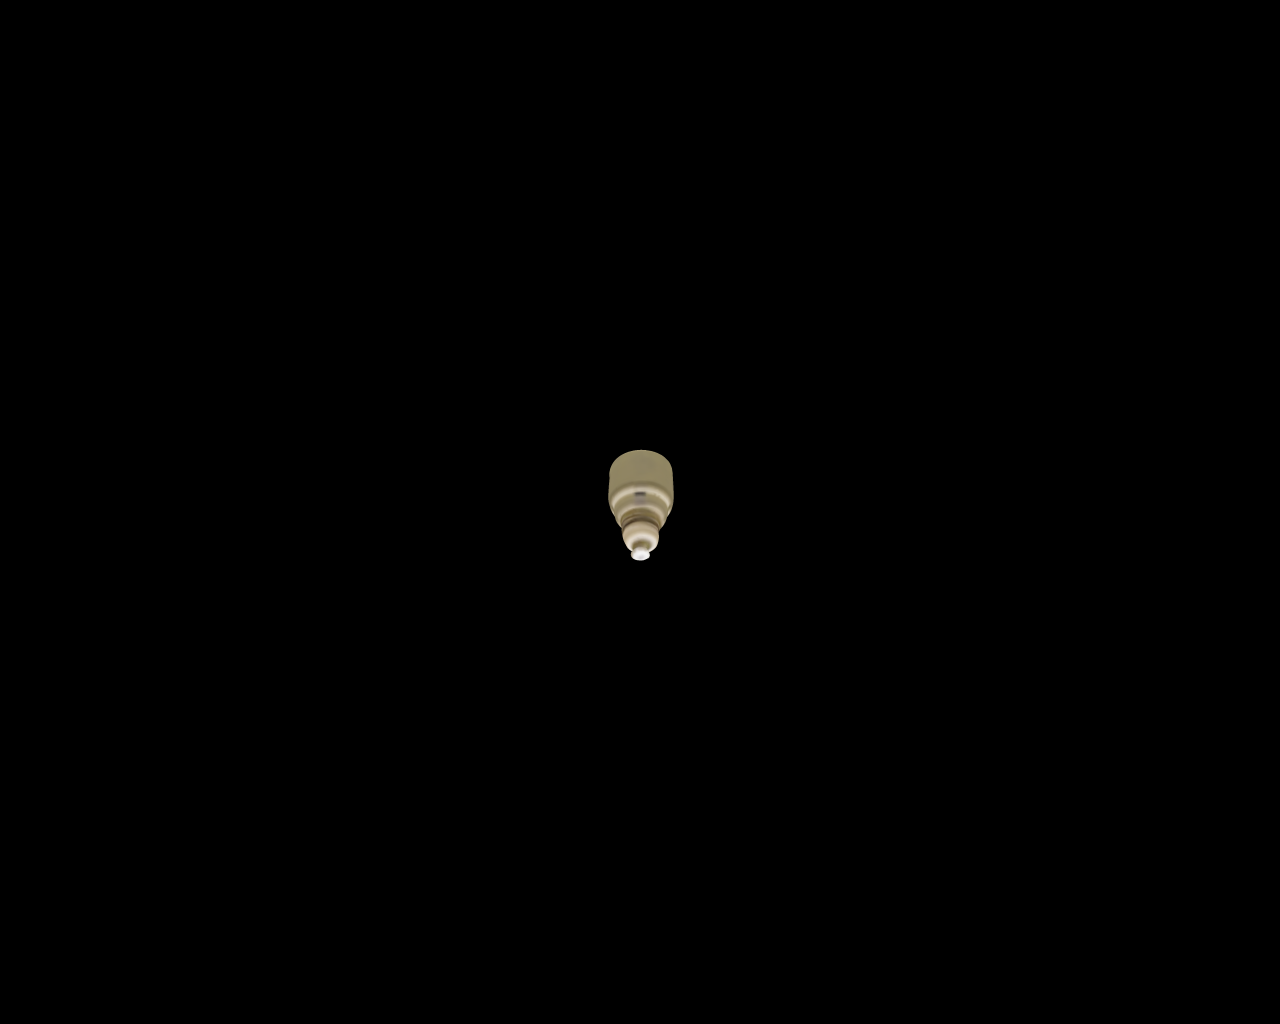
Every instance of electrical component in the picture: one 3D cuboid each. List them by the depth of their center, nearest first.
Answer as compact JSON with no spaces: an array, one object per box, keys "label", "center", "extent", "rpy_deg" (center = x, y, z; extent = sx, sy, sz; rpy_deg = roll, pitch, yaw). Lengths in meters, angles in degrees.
[{"label":"electrical component","center":[0.001,-0.003,0.650],"extent":[0.040,0.078,0.040],"rpy_deg":[0,-41,0]}]
